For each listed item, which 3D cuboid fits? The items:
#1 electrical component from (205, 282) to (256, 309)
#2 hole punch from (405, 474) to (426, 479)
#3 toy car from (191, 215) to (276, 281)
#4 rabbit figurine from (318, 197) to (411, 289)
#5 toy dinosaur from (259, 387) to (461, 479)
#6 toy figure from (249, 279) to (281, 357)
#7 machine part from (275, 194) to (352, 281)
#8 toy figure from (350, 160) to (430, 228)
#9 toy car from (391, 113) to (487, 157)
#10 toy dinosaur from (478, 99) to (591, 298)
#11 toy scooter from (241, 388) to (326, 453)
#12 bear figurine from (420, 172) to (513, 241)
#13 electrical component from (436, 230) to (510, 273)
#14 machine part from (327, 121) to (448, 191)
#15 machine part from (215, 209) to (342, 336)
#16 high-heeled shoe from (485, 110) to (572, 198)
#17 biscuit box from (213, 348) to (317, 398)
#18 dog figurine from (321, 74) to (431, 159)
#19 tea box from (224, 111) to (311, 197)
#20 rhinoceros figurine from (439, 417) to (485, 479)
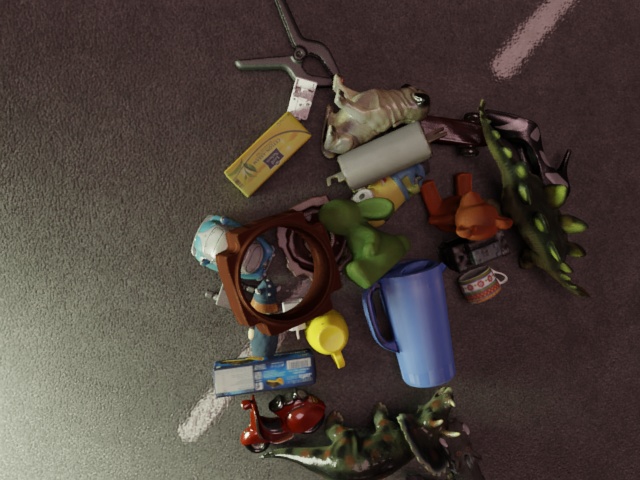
[{"bbox_3d":[-0.181,0.105,1.082,0.094,0.021,0.063,17,90,-7],"label":"electrical component"},{"bbox_3d":[0.219,0.567,1.132,0.142,0.092,0.116,25,60,-5],"label":"hole punch"},{"bbox_3d":[-0.169,0.021,1.040,0.162,0.103,0.109,27,90,-6],"label":"toy car"},{"bbox_3d":[0.077,-0.015,0.998,0.159,0.121,0.170,-42,88,5],"label":"rabbit figurine"},{"bbox_3d":[0.086,0.413,1.046,0.405,0.192,0.131,-18,93,-7],"label":"toy dinosaur"},{"bbox_3d":[-0.113,0.155,1.074,0.058,0.064,0.154,0,89,28],"label":"toy figure"},{"bbox_3d":[-0.002,-0.003,1.082,0.179,0.056,0.179,0,93,-6],"label":"machine part"},{"bbox_3d":[0.144,-0.099,1.083,0.180,0.082,0.089,-36,97,-7],"label":"toy figure"},{"bbox_3d":[0.245,-0.223,1.102,0.202,0.053,0.089,7,86,-3],"label":"toy car"},{"bbox_3d":[0.414,-0.065,1.059,0.105,0.198,0.471,-38,98,-7],"label":"toy dinosaur"},{"bbox_3d":[-0.085,0.344,1.064,0.184,0.075,0.135,-25,122,-1],"label":"toy scooter"},{"bbox_3d":[0.278,-0.065,1.043,0.120,0.196,0.131,-14,93,-3],"label":"bear figurine"},{"bbox_3d":[0.309,0.020,1.082,0.115,0.134,0.058,-22,95,-3],"label":"electrical component"},{"bbox_3d":[0.124,-0.159,1.026,0.243,0.079,0.079,-23,96,13],"label":"machine part"},{"bbox_3d":[-0.073,0.057,0.978,0.201,0.087,0.201,-20,101,-22],"label":"machine part"},{"bbox_3d":[0.418,-0.160,1.111,0.249,0.086,0.145,23,91,-11],"label":"high-heeled shoe"},{"bbox_3d":[-0.110,0.265,1.078,0.203,0.063,0.059,-6,93,-7],"label":"biscuit box"},{"bbox_3d":[0.108,-0.225,1.051,0.191,0.172,0.121,10,48,-10],"label":"dog figurine"},{"bbox_3d":[-0.102,-0.162,1.041,0.169,0.098,0.068,-44,98,-5],"label":"tea box"},{"bbox_3d":[0.289,0.451,1.113,0.073,0.112,0.190,-23,103,-3],"label":"rhinoceros figurine"}]
